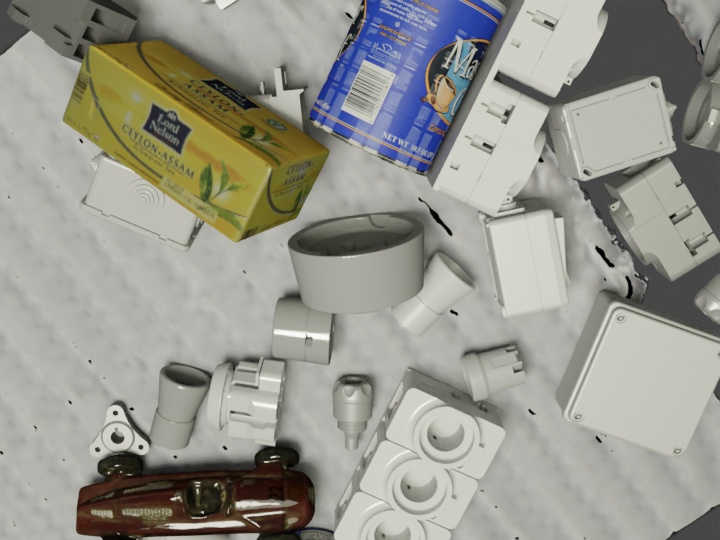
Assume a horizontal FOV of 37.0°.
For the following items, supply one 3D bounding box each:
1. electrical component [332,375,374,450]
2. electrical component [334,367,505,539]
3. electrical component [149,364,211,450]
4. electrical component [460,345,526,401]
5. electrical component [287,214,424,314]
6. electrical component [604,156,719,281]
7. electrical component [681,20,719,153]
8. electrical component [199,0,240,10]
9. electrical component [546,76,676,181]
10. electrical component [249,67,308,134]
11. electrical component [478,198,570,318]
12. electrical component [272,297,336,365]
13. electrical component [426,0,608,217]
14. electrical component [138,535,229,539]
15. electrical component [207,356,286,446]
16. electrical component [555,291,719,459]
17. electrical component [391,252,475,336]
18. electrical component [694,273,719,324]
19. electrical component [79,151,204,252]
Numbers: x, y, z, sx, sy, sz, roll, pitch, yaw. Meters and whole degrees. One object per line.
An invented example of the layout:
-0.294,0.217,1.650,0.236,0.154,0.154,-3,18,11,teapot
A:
-0.006,0.123,0.915,0.035,0.035,0.061,1,105,-1,electrical component
0.049,0.174,0.913,0.089,0.061,0.150,25,101,-6,electrical component
-0.155,0.118,0.910,0.044,0.044,0.065,16,107,-4,electrical component
0.112,0.086,0.905,0.046,0.040,0.040,-16,102,-2,electrical component
0.000,0.000,0.853,0.108,0.108,0.060,-7,109,1,electrical component
0.241,-0.041,0.871,0.056,0.050,0.089,-33,101,6,electrical component
0.303,-0.162,0.825,0.062,0.089,0.150,14,102,-4,electrical component
-0.098,-0.237,0.819,0.096,0.061,0.061,-24,102,5,electrical component
0.202,-0.115,0.853,0.096,0.061,0.061,-18,102,-5,electrical component
-0.072,-0.119,0.856,0.064,0.042,0.081,-5,102,2,electrical component
0.134,-0.017,0.870,0.061,0.061,0.096,-12,103,2,electrical component
-0.046,0.049,0.888,0.047,0.055,0.055,5,103,2,electrical component
0.119,-0.140,0.820,0.060,0.105,0.186,25,101,-6,electrical component
-0.159,0.238,0.935,0.081,0.043,0.043,19,102,-5,electrical component
-0.095,0.108,0.897,0.057,0.058,0.078,8,124,1,electrical component
0.235,0.087,0.897,0.109,0.056,0.108,19,102,-5,electrical component
0.058,0.023,0.890,0.044,0.044,0.065,41,104,-9,electrical component
0.309,0.014,0.893,0.035,0.035,0.061,41,97,-9,electrical component
-0.159,-0.067,0.839,0.100,0.099,0.048,23,114,-5,electrical component
